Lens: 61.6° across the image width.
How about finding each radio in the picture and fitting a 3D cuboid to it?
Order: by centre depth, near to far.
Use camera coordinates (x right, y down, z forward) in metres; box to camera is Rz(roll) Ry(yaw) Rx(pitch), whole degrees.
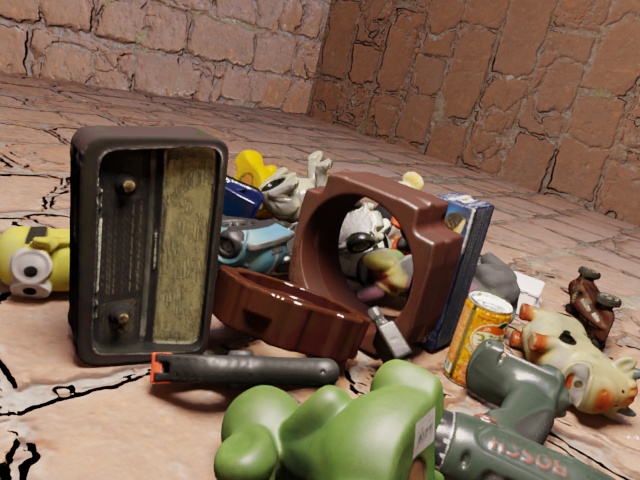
[{"bbox_3d":[-0.172,0.004,0.526,0.131,0.229,0.073,-1,19,-31],"label":"radio"}]

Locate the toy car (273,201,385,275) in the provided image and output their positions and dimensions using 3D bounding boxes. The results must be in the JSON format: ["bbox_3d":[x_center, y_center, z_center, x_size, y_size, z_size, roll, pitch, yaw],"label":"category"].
[{"bbox_3d":[-0.002,-0.002,0.814,0.202,0.073,0.056,-16,-25,2],"label":"toy car"}]

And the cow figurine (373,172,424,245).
[{"bbox_3d":[0.137,-0.057,1.050,0.098,0.167,0.068,-1,28,-43],"label":"cow figurine"}]

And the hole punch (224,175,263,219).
[{"bbox_3d":[-0.160,-0.042,0.852,0.116,0.142,0.092,22,20,-12],"label":"hole punch"}]

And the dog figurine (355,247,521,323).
[{"bbox_3d":[0.159,0.067,0.797,0.219,0.108,0.192,-1,25,-27],"label":"dog figurine"}]

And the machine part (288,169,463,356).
[{"bbox_3d":[0.065,0.024,0.681,0.201,0.201,0.087,26,25,35],"label":"machine part"}]

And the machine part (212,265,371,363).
[{"bbox_3d":[-0.036,0.081,0.593,0.179,0.056,0.179,20,-1,0],"label":"machine part"}]

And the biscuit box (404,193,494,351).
[{"bbox_3d":[0.161,0.043,0.700,0.059,0.202,0.063,24,22,35],"label":"biscuit box"}]

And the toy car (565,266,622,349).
[{"bbox_3d":[0.454,0.110,0.908,0.053,0.089,0.202,18,19,11],"label":"toy car"}]

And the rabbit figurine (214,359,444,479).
[{"bbox_3d":[-0.010,0.165,0.399,0.170,0.121,0.159,3,15,34],"label":"rabbit figurine"}]

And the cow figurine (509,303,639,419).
[{"bbox_3d":[0.324,0.155,0.685,0.127,0.085,0.195,10,16,7],"label":"cow figurine"}]

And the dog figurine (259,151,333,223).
[{"bbox_3d":[-0.013,-0.041,0.981,0.172,0.190,0.121,-22,25,7],"label":"dog figurine"}]

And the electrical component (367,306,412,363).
[{"bbox_3d":[0.079,0.120,0.596,0.021,0.063,0.094,-24,66,-14],"label":"electrical component"}]

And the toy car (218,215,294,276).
[{"bbox_3d":[-0.118,0.023,0.712,0.162,0.102,0.109,6,12,29],"label":"toy car"}]

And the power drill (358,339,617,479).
[{"bbox_3d":[0.161,0.169,0.517,0.232,0.086,0.207,22,15,20],"label":"power drill"}]

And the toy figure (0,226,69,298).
[{"bbox_3d":[-0.281,0.022,0.635,0.180,0.082,0.089,-6,15,-38],"label":"toy figure"}]

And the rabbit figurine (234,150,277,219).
[{"bbox_3d":[-0.090,-0.090,1.082,0.163,0.122,0.173,28,3,30],"label":"rabbit figurine"}]
